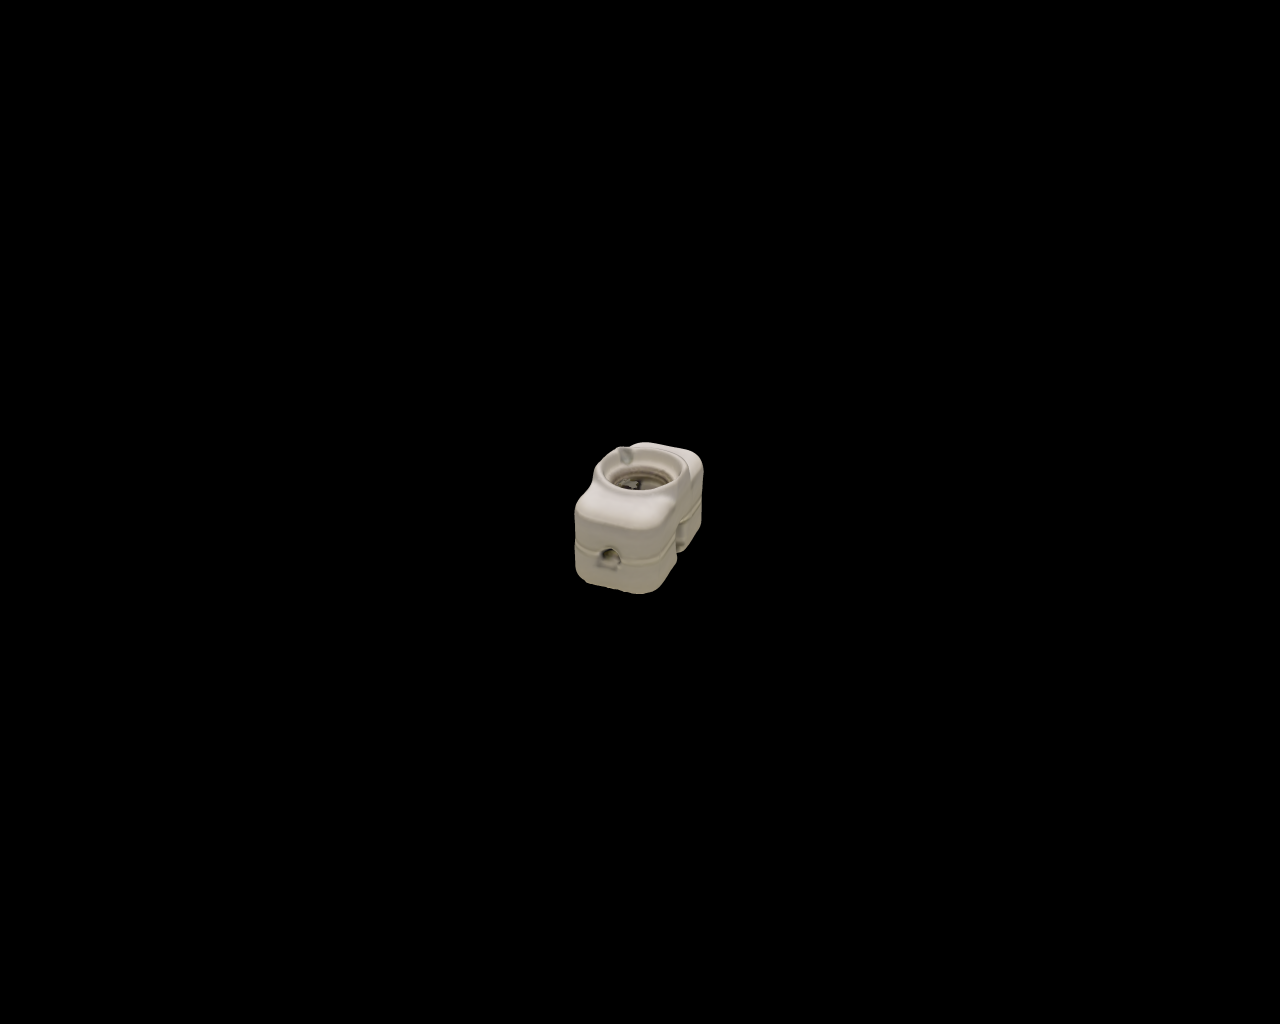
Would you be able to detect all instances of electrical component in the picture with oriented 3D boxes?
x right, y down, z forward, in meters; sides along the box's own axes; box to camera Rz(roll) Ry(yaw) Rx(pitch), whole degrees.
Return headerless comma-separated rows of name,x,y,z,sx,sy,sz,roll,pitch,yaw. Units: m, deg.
electrical component,0.001,-0.003,0.650,0.054,0.059,0.095,12,33,19
